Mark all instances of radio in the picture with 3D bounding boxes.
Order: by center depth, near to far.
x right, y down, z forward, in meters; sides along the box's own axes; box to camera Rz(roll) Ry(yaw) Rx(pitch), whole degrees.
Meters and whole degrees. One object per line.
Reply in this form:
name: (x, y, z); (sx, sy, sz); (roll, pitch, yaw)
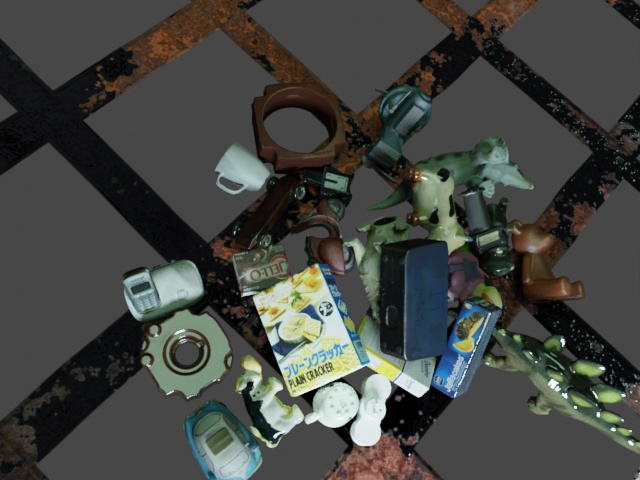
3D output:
radio: (0.184, 0.115, 1.049); (0.131, 0.073, 0.229); (-5, 97, -39)

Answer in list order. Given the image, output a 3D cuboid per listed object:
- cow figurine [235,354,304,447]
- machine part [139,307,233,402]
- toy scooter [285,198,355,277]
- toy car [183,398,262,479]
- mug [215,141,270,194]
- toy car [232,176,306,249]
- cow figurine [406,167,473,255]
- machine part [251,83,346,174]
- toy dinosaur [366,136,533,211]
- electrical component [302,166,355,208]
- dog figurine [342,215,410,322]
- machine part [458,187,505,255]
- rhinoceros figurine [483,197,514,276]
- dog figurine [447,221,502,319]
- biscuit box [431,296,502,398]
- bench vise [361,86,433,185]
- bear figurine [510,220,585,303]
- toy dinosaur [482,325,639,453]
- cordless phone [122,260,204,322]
cow figurine: (-0.114, 0.306, 1.028); (0.098, 0.068, 0.167); (-39, 82, -20)
machine part: (-0.256, 0.219, 1.039); (0.179, 0.056, 0.179); (4, 69, -11)
toy scooter: (-0.002, -0.004, 1.163); (0.135, 0.075, 0.184); (-6, 68, -13)
toy car: (-0.176, 0.368, 0.975); (0.109, 0.103, 0.161); (-32, 81, -21)
mug: (-0.171, -0.147, 1.180); (0.107, 0.081, 0.109); (31, 59, -7)
toy car: (-0.110, -0.058, 1.164); (0.089, 0.053, 0.202); (19, 64, 27)
cow figurine: (0.248, -0.056, 1.124); (0.127, 0.085, 0.194); (-2, 94, -2)
machine part: (-0.052, -0.257, 1.242); (0.201, 0.087, 0.201); (-6, 72, -15)
toy dinosaur: (0.293, -0.149, 1.249); (0.405, 0.192, 0.131); (-10, 104, 1)
electrical component: (0.016, -0.125, 1.226); (0.119, 0.047, 0.075); (9, 68, -8)
dog figurine: (0.144, 0.058, 1.137); (0.172, 0.121, 0.190); (-33, 115, -35)
machine part: (0.345, -0.046, 1.149); (0.084, 0.039, 0.138); (-23, 96, -11)
rhinoceros figurine: (0.400, -0.009, 1.232); (0.073, 0.112, 0.190); (-2, 55, 10)
dog figurine: (0.324, 0.058, 1.190); (0.192, 0.108, 0.219); (21, 65, -2)
biscuit box: (0.293, 0.216, 1.081); (0.059, 0.202, 0.063); (28, 18, 35)
bench vise: (0.180, -0.276, 1.268); (0.129, 0.223, 0.241); (21, 37, -8)
bear figurine: (0.511, 0.042, 1.224); (0.120, 0.132, 0.196); (17, 67, -41)
toy dinosaur: (0.495, 0.298, 1.083); (0.471, 0.198, 0.105); (37, 70, 6)
cordless phone: (-0.300, 0.075, 1.015); (0.147, 0.184, 0.089); (-20, 71, -17)
